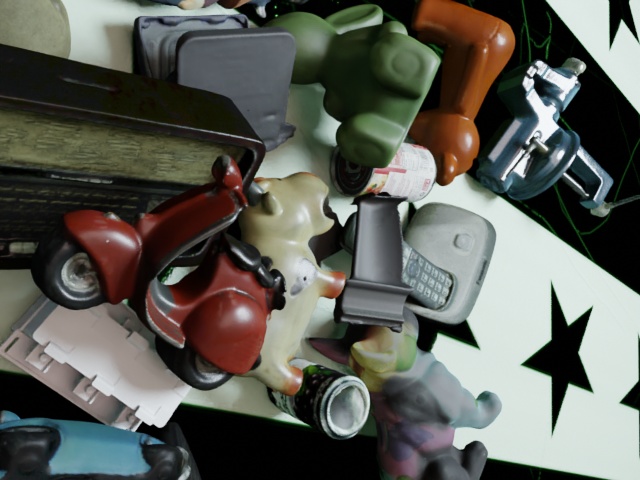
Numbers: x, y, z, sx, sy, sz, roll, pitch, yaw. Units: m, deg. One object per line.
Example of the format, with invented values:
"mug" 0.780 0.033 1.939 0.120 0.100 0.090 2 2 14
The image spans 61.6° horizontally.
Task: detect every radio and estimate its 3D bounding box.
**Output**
"radio" -0.165 -0.046 0.361 0.229 0.073 0.131 3 129 -38

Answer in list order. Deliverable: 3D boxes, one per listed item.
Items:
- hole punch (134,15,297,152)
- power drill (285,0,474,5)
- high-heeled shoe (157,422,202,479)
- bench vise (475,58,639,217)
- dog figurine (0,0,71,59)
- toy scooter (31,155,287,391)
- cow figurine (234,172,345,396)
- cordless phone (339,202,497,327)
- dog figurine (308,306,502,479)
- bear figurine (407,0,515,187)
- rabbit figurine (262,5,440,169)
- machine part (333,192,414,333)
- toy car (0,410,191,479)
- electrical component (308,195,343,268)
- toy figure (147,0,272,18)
"hole punch" -0.093 -0.134 0.463 0.142 0.092 0.115 -20 136 -37
"power drill" 0.076 -0.313 0.557 0.207 0.086 0.232 10 69 1
"high-heeled shoe" -0.155 0.282 0.421 0.145 0.086 0.248 -10 76 -9
"bench vise" 0.337 -0.130 0.763 0.240 0.129 0.223 37 73 -13
"dog figurine" -0.195 -0.159 0.304 0.172 0.191 0.121 34 68 -35
"toy scooter" -0.082 0.020 0.370 0.135 0.075 0.183 -45 131 -3
"cow figurine" -0.046 0.028 0.486 0.127 0.086 0.195 28 79 -27
"cordless phone" 0.106 0.001 0.614 0.184 0.089 0.146 36 67 -25
"dog figurine" 0.078 0.175 0.573 0.219 0.109 0.191 35 71 -28
"bear figurine" 0.147 -0.171 0.646 0.195 0.132 0.120 -69 169 18
"rabbit figurine" 0.026 -0.177 0.520 0.170 0.121 0.159 26 43 4
"machine part" 0.053 0.018 0.531 0.084 0.039 0.139 10 74 -9
"toy car" -0.178 0.167 0.364 0.161 0.103 0.109 14 87 -40
"electrical component" -0.001 -0.002 0.563 0.063 0.021 0.094 -26 104 -37
"toy figure" -0.095 -0.232 0.473 0.154 0.058 0.064 -17 117 -39
